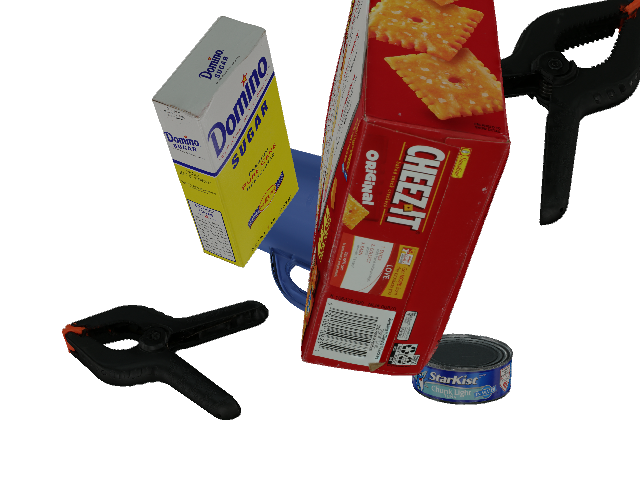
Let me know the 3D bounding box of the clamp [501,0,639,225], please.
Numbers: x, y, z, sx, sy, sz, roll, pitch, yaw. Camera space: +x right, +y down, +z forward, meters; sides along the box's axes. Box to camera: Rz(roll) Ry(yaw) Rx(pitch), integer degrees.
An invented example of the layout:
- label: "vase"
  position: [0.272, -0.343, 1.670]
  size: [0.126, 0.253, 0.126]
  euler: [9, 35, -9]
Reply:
- label: "clamp"
  position: [0.171, -0.107, 0.772]
  size: [0.209, 0.165, 0.036]
  euler: [-32, -29, -18]

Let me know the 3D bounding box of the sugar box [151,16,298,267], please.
- label: "sugar box"
  position: [-0.065, -0.069, 0.798]
  size: [0.048, 0.093, 0.176]
  euler: [22, -30, 20]

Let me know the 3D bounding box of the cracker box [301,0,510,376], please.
- label: "cracker box"
  position: [0.042, -0.061, 0.563]
  size: [0.072, 0.164, 0.213]
  euler: [10, 44, -4]

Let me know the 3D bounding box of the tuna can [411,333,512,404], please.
- label: "tuna can"
  position: [0.120, 0.109, 0.910]
  size: [0.086, 0.034, 0.086]
  euler: [-1, 14, 0]

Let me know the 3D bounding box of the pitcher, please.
- label: "pitcher"
  position: [0.010, -0.012, 1.095]
  size: [0.243, 0.145, 0.149]
  euler: [19, 25, 22]

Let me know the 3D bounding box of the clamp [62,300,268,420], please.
- label: "clamp"
  position: [-0.128, 0.084, 0.900]
  size: [0.171, 0.039, 0.120]
  euler: [14, 40, 13]
